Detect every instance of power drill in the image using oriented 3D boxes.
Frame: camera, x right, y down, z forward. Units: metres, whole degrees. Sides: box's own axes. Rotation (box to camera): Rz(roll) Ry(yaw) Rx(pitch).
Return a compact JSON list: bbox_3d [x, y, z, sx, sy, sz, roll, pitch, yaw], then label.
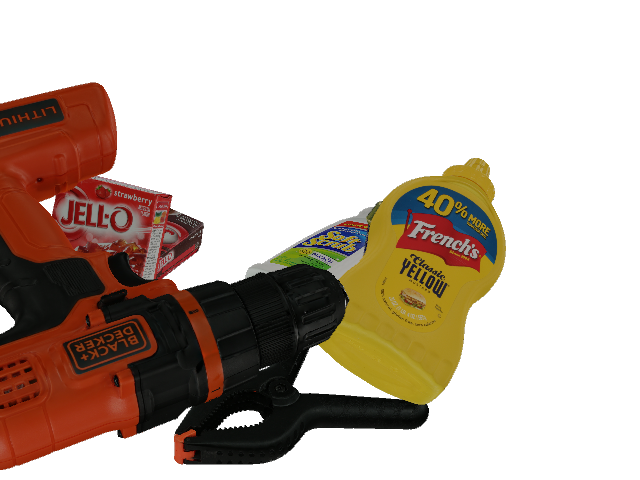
[{"bbox_3d":[-0.102,0.005,0.515,0.184,0.188,0.057,-18,-37,-24],"label":"power drill"}]

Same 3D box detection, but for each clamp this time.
[{"bbox_3d":[-0.024,0.140,0.896,0.209,0.036,0.165,-26,45,-36],"label":"clamp"}]

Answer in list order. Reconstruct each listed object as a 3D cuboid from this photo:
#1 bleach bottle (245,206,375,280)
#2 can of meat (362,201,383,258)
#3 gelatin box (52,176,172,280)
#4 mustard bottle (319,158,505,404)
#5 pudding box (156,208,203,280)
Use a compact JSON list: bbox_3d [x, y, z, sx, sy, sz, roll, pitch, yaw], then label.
[{"bbox_3d":[0.022,0.017,1.311,0.103,0.068,0.250,19,35,29],"label":"bleach bottle"},{"bbox_3d":[0.074,0.013,1.100,0.057,0.084,0.102,12,17,9],"label":"can of meat"},{"bbox_3d":[-0.164,-0.009,0.817,0.089,0.073,0.030,15,7,19],"label":"gelatin box"},{"bbox_3d":[0.075,0.012,0.734,0.096,0.191,0.058,31,-34,1],"label":"mustard bottle"},{"bbox_3d":[-0.183,-0.007,1.022,0.113,0.039,0.089,21,29,16],"label":"pudding box"}]
